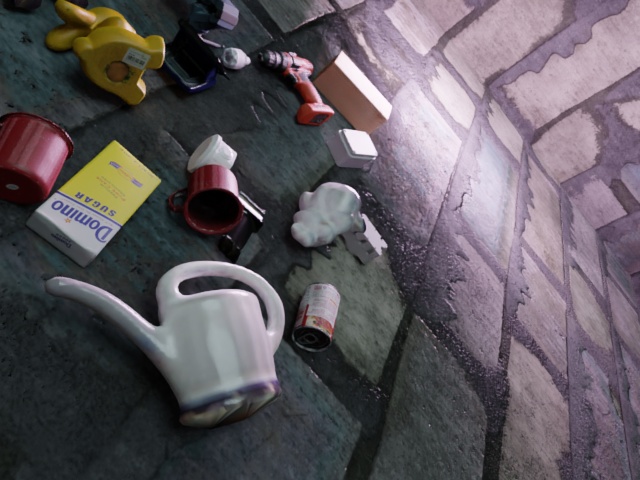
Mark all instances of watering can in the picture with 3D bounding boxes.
[{"bbox_3d":[-0.169,0.134,0.676,0.348,0.102,0.227,3,62,-48],"label":"watering can"}]

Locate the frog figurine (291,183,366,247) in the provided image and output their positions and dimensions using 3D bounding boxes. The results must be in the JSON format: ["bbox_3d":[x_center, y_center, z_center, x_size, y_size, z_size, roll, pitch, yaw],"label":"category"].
[{"bbox_3d":[0.003,-0.051,1.013,0.160,0.120,0.139,-9,37,-42],"label":"frog figurine"}]

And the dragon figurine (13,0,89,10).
[{"bbox_3d":[-0.498,-0.490,0.823,0.244,0.120,0.415,43,33,12],"label":"dragon figurine"}]
